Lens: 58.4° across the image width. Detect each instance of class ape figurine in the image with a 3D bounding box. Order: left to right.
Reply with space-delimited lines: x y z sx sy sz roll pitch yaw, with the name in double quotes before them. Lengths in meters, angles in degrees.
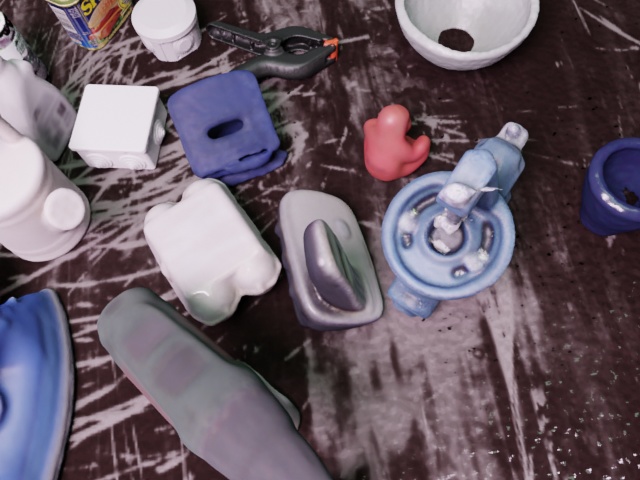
"ape figurine" 0.080 -0.113 0.629 0.077 0.092 0.076 41 75 17

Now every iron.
"iron" -0.307 0.148 0.513 0.118 0.141 0.258 2 68 4

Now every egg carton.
"egg carton" -0.115 0.010 0.600 0.107 0.069 0.150 -34 70 -11

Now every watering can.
"watering can" -0.309 -0.057 0.569 0.172 0.194 0.101 3 68 4

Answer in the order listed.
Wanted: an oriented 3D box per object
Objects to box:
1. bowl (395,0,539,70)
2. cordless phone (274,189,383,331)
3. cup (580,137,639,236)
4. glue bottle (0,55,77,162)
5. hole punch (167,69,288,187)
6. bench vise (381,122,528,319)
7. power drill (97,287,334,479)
"bowl" 0.172 -0.267 0.697 0.167 0.075 0.167 -1 68 3
"cordless phone" 0.005 0.002 0.535 0.094 0.185 0.147 -17 68 -4
"cup" 0.320 -0.041 0.586 0.117 0.095 0.092 12 69 8
"glue bottle" -0.326 -0.159 0.623 0.037 0.173 0.078 13 69 8
"hole punch" -0.102 -0.122 0.642 0.109 0.091 0.101 -22 68 -6
"bench vise" 0.127 -0.044 0.529 0.121 0.220 0.207 15 69 9
"power drill" -0.074 0.137 0.470 0.229 0.208 0.076 37 74 16
